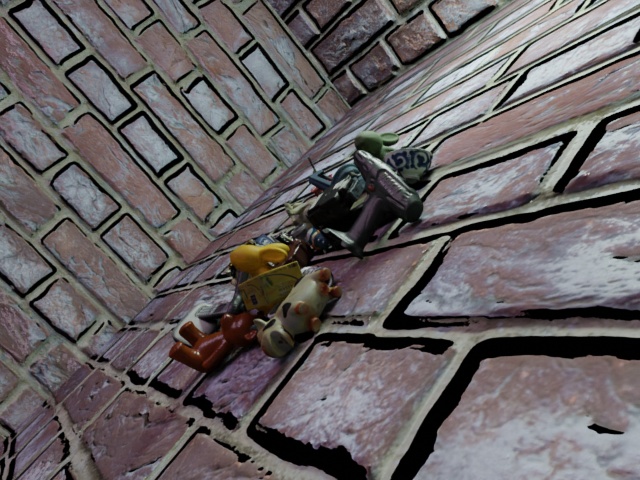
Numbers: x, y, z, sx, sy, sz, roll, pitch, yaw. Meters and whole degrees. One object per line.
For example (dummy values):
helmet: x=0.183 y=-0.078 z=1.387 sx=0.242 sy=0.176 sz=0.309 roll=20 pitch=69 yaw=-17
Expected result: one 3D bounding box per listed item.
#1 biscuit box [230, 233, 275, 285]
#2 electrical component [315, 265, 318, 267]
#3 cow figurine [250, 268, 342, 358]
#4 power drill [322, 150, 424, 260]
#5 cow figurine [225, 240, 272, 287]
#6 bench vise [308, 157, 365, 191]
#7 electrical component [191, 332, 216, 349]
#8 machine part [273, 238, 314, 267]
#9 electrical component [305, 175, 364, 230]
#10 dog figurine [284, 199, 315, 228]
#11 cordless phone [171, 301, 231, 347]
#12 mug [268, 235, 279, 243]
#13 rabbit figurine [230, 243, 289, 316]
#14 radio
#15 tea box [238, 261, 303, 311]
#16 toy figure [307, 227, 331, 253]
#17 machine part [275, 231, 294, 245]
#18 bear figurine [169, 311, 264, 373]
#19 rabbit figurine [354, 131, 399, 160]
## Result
biscuit box: x=-0.194 y=0.072 z=1.576 sx=0.059 sy=0.063 sz=0.202 roll=-48 pitch=-6 yaw=-48
electrical component: x=-0.034 y=0.098 z=1.281 sx=0.094 sy=0.021 sz=0.063 roll=-42 pitch=13 yaw=0
cow figurine: x=-0.053 y=0.147 z=1.052 sx=0.127 sy=0.085 sz=0.195 roll=-17 pitch=29 yaw=46
power drill: x=0.100 y=-0.072 z=1.175 sx=0.207 sy=0.085 sz=0.232 roll=-48 pitch=52 yaw=-2
cow figurine: x=-0.208 y=0.067 z=1.475 sx=0.167 sy=0.098 sz=0.068 roll=-35 pitch=22 yaw=34
bench vise: x=0.043 y=-0.150 z=1.559 sx=0.224 sy=0.128 sz=0.241 roll=-38 pitch=45 yaw=-22
electrical component: x=-0.286 y=0.271 z=1.336 sx=0.102 sy=0.078 sz=0.045 roll=-50 pitch=39 yaw=-15
machine part: x=-0.099 y=0.071 z=1.474 sx=0.179 sy=0.056 sz=0.179 roll=-39 pitch=14 yaw=11
electrical component: x=0.042 y=-0.095 z=1.300 sx=0.134 sy=0.058 sz=0.115 roll=-27 pitch=22 yaw=40
dog figurine: x=-0.004 y=-0.098 z=1.707 sx=0.191 sy=0.121 sz=0.172 roll=-26 pitch=17 yaw=0
cordless phone: x=-0.311 y=0.234 z=1.489 sx=0.184 sy=0.088 sz=0.146 roll=-21 pitch=23 yaw=45
mug: x=-0.155 y=0.054 z=1.651 sx=0.107 sy=0.080 sz=0.110 roll=-51 pitch=18 yaw=8
rabbit figurine: x=-0.141 y=0.077 z=1.325 sx=0.162 sy=0.173 sz=0.122 roll=-43 pitch=9 yaw=11
radio: x=0.109 y=-0.071 z=1.317 sx=0.230 sy=0.073 sz=0.131 roll=-31 pitch=16 yaw=37
tea box: x=-0.108 y=0.104 z=1.185 sx=0.098 sy=0.068 sz=0.169 roll=-19 pitch=-5 yaw=-24
toy figure: x=-0.002 y=-0.003 z=1.442 sx=0.058 sy=0.064 sz=0.154 roll=-10 pitch=8 yaw=-7
machine part: x=-0.097 y=-0.001 z=1.680 sx=0.139 sy=0.084 sz=0.039 roll=-82 pitch=15 yaw=-83
bear figurine: x=-0.228 y=0.216 z=1.223 sx=0.196 sy=0.132 sz=0.120 roll=-41 pitch=19 yaw=24
rabbit figurine: x=0.170 y=-0.236 z=1.465 sx=0.121 sy=0.170 sz=0.159 roll=-28 pitch=19 yaw=41
